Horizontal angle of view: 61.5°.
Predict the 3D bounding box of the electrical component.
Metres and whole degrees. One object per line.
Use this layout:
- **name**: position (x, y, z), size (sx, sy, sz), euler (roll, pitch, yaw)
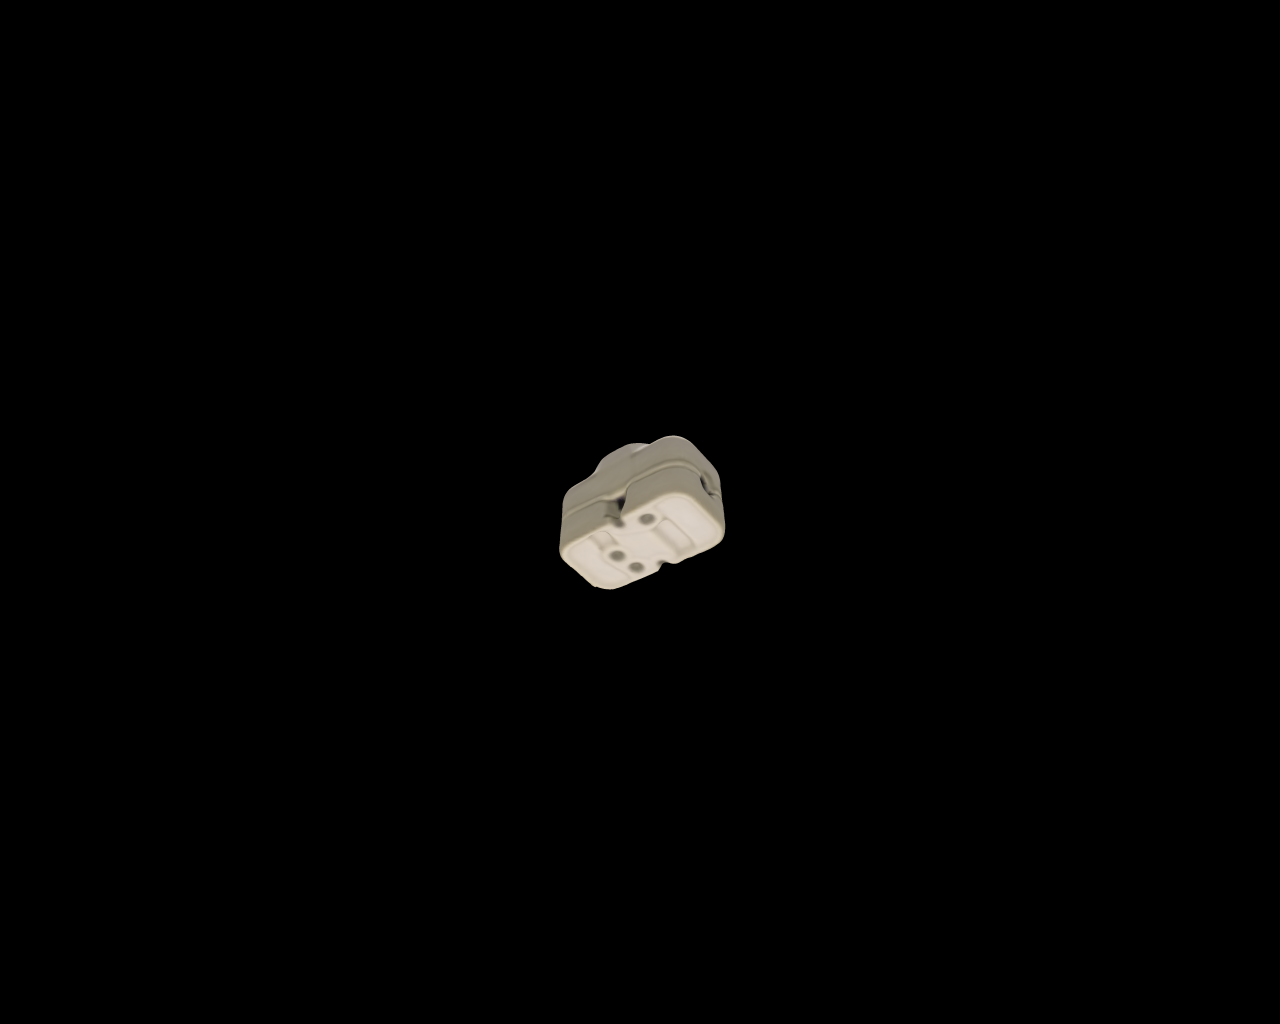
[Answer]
- **electrical component**: position (0.001, -0.003, 0.650), size (0.095, 0.059, 0.053), euler (-26, -49, 25)
